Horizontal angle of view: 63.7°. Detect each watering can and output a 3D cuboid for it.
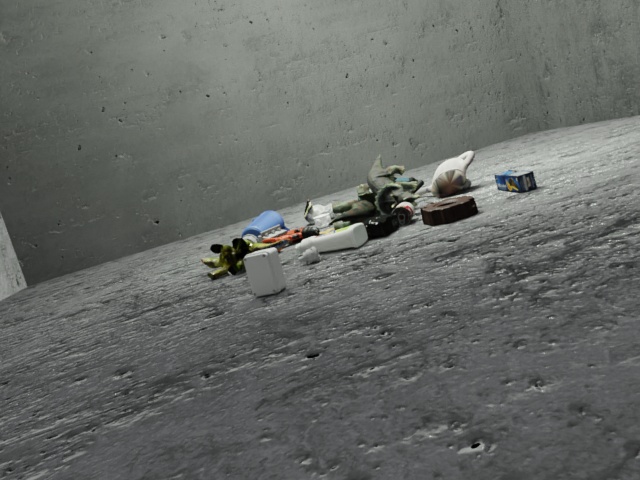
[{"bbox_3d":[0.513,-0.244,2.174,0.342,0.103,0.229,-41,10,31],"label":"watering can"}]

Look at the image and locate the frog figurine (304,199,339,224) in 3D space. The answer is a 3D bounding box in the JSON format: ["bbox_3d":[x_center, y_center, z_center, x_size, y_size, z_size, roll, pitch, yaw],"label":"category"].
[{"bbox_3d":[0.008,-0.124,2.470,0.159,0.124,0.137,19,-9,-11],"label":"frog figurine"}]

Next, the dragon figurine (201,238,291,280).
[{"bbox_3d":[-0.254,0.046,1.827,0.409,0.122,0.244,-12,1,17],"label":"dragon figurine"}]
